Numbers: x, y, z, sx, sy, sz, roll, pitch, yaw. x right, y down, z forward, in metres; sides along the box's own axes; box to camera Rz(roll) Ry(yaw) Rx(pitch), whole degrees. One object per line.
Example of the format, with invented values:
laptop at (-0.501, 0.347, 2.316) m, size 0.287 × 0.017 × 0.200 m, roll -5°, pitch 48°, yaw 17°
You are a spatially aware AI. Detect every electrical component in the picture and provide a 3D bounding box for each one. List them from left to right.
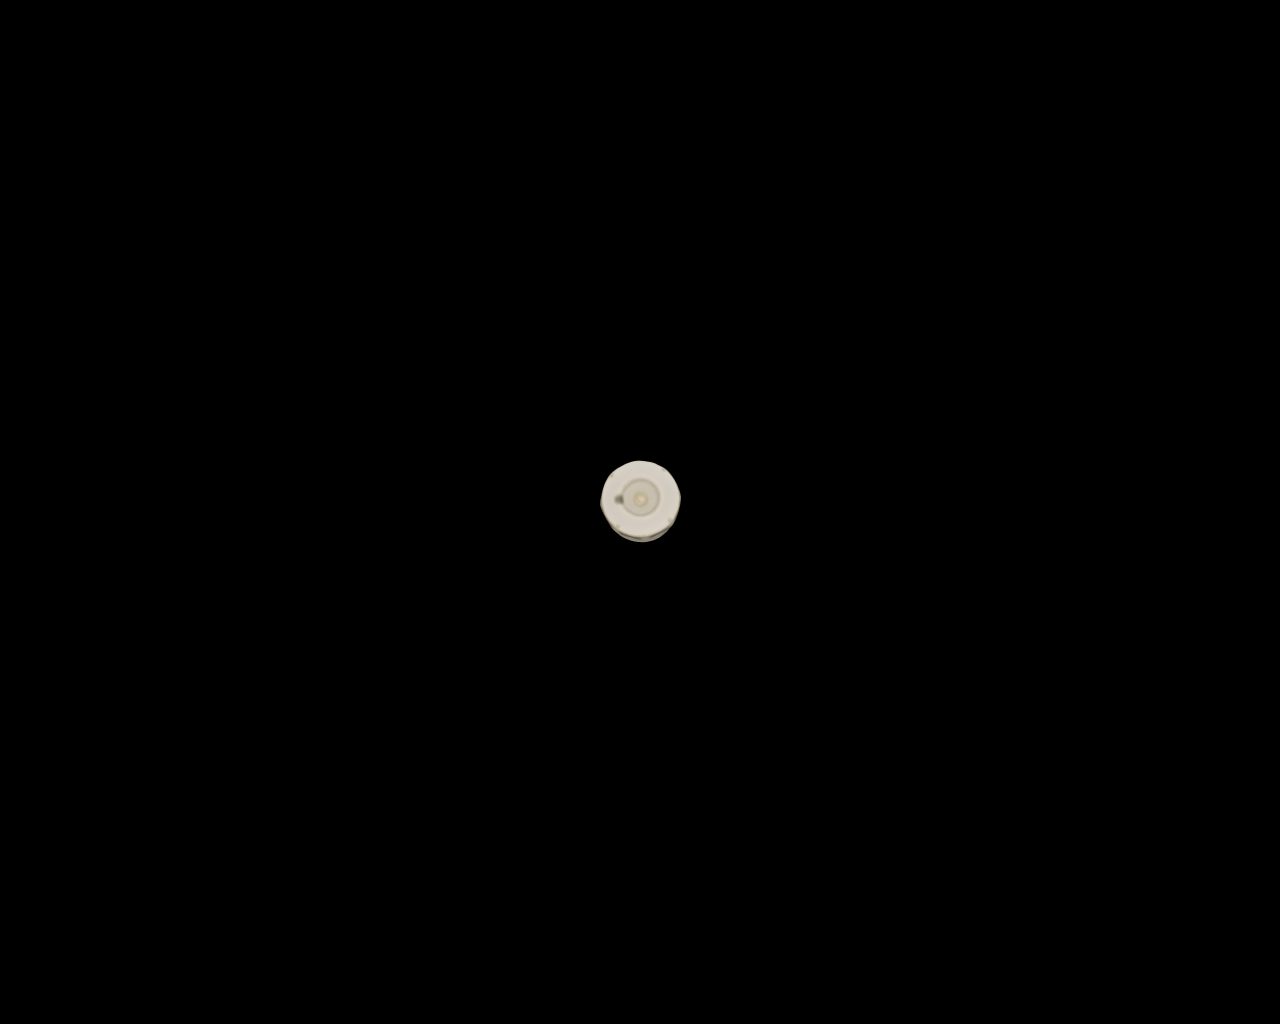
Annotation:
electrical component at (0.001, -0.003, 0.650) m, size 0.048 × 0.048 × 0.062 m, roll 0°, pitch -12°, yaw 0°
